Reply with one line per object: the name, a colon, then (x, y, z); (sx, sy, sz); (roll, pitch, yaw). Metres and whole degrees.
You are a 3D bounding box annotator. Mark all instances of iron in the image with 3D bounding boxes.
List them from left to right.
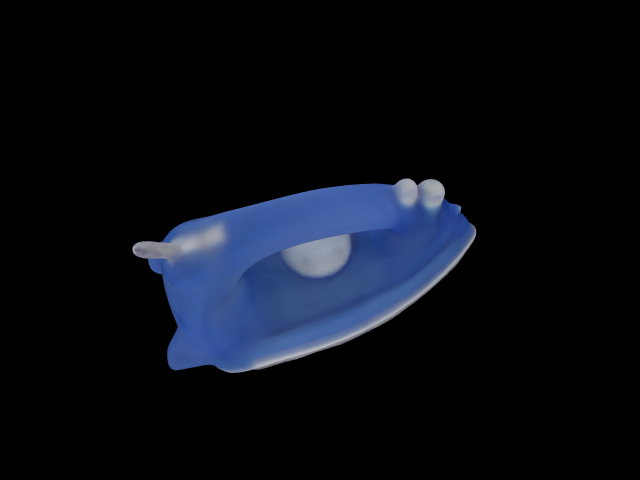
iron: (0.004, 0.001, 0.400); (0.258, 0.141, 0.118); (-17, 68, -7)
